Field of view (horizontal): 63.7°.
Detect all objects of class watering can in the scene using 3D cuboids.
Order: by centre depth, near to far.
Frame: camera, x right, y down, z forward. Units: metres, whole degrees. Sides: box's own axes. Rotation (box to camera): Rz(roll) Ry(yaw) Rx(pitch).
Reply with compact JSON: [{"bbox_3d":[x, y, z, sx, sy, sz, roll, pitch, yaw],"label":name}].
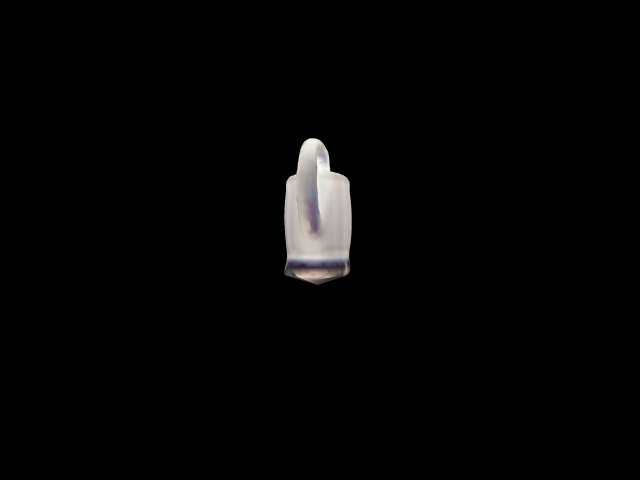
[{"bbox_3d":[0.003,-0.043,0.850,0.104,0.225,0.347,0,-2,7],"label":"watering can"}]
